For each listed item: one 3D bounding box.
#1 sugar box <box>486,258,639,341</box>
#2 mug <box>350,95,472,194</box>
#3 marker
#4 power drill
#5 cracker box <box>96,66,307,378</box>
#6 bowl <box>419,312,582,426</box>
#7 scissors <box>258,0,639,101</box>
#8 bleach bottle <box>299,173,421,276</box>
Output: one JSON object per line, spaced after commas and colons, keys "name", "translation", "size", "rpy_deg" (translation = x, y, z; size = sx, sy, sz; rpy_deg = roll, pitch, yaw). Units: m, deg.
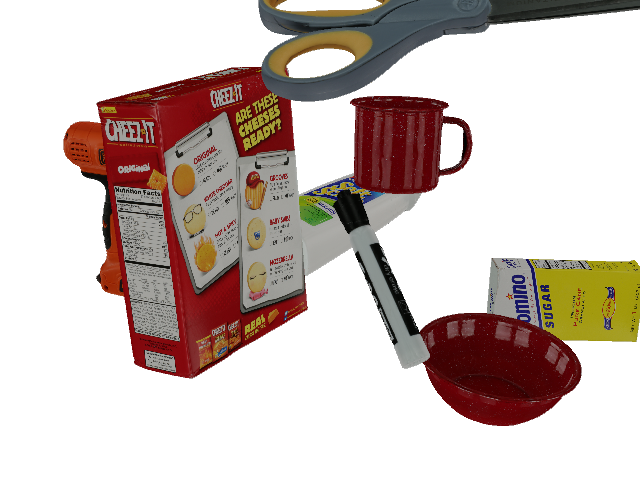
{"name": "sugar box", "translation": [0.290, 0.071, 1.269], "size": [0.176, 0.093, 0.048], "rpy_deg": [0, 18, -4]}
{"name": "mug", "translation": [0.085, -0.091, 1.014], "size": [0.117, 0.081, 0.093], "rpy_deg": [2, 15, 4]}
{"name": "marker", "translation": [0.037, 0.022, 0.673], "size": [0.020, 0.121, 0.020], "rpy_deg": [-21, -17, -7]}
{"name": "power drill", "translation": [-0.167, -0.028, 1.085], "size": [0.185, 0.188, 0.057], "rpy_deg": [11, 29, 21]}
{"name": "cracker box", "translation": [-0.088, -0.020, 0.854], "size": [0.072, 0.214, 0.163], "rpy_deg": [6, 20, 33]}
{"name": "bowl", "translation": [0.170, 0.133, 1.048], "size": [0.162, 0.055, 0.162], "rpy_deg": [5, 26, -2]}
{"name": "scissors", "translation": [0.058, -0.095, 0.503], "size": [0.202, 0.096, 0.016], "rpy_deg": [9, -38, 20]}
{"name": "bleach bottle", "translation": [0.037, -0.044, 1.334], "size": [0.103, 0.068, 0.250], "rpy_deg": [28, 44, 36]}
